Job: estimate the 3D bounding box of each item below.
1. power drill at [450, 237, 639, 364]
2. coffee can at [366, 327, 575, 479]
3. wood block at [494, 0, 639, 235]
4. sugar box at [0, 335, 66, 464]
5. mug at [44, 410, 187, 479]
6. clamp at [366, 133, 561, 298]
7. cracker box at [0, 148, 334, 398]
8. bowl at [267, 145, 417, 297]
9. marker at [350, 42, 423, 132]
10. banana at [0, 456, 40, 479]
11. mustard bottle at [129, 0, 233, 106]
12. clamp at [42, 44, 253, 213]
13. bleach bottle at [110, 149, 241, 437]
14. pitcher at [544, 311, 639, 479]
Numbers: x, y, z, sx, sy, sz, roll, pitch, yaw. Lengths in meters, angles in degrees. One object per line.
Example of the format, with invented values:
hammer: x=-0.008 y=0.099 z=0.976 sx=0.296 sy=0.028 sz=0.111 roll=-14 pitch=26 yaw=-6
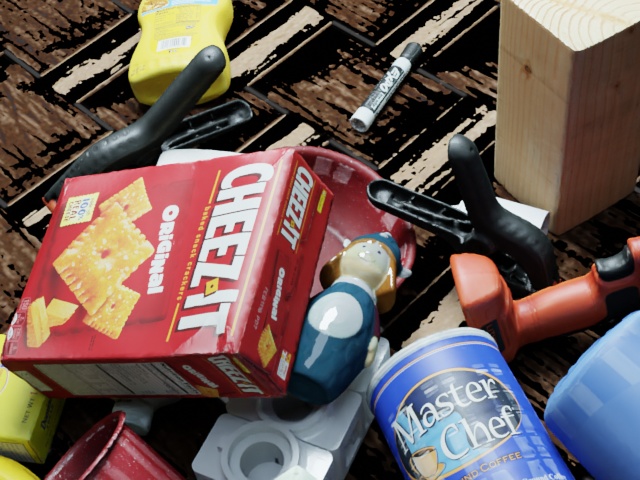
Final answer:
power drill: x=0.193 y=0.025 z=0.771 sx=0.188 sy=0.184 sz=0.057 roll=-14 pitch=49 yaw=9
coffee can: x=0.105 y=0.145 z=0.724 sx=0.102 sy=0.103 sz=0.140 roll=-20 pitch=52 yaw=-9
wood block: x=0.202 y=-0.113 z=0.853 sx=0.090 sy=0.206 sz=0.091 roll=-29 pitch=54 yaw=-15
sugar box: x=-0.289 y=0.119 z=0.836 sx=0.176 sy=0.048 sz=0.093 roll=4 pitch=52 yaw=9
mug: x=-0.140 y=0.176 z=0.738 sx=0.093 sy=0.081 sz=0.117 roll=-45 pitch=13 yaw=-2
clamp: x=0.118 y=-0.008 z=0.841 sx=0.120 sy=0.171 sz=0.039 roll=-10 pitch=38 yaw=54
cracker box: x=-0.112 y=0.026 z=0.766 sx=0.214 sy=0.072 sz=0.164 roll=-5 pitch=56 yaw=31
bowl: x=-0.006 y=0.001 z=0.868 sx=0.162 sy=0.055 sz=0.162 roll=10 pitch=52 yaw=-13
marker: x=0.066 y=-0.149 z=1.021 sx=0.020 sy=0.020 sz=0.121 roll=21 pitch=57 yaw=23
banana: x=-0.215 y=0.206 z=0.765 sx=0.198 sy=0.037 sz=0.069 roll=29 pitch=79 yaw=29
mustard bottle: x=-0.137 y=-0.219 z=1.080 sx=0.096 sy=0.058 sz=0.191 roll=-8 pitch=51 yaw=8
clamp: x=-0.149 y=-0.083 z=0.951 sx=0.210 sy=0.164 sz=0.036 roll=-37 pitch=78 yaw=5
bleach bottle: x=-0.114 y=0.041 z=0.866 sx=0.102 sy=0.068 sz=0.250 roll=6 pitch=55 yaw=8
pitcher: x=0.267 y=0.152 z=0.658 sx=0.243 sy=0.149 sz=0.145 roll=45 pitch=105 yaw=24
